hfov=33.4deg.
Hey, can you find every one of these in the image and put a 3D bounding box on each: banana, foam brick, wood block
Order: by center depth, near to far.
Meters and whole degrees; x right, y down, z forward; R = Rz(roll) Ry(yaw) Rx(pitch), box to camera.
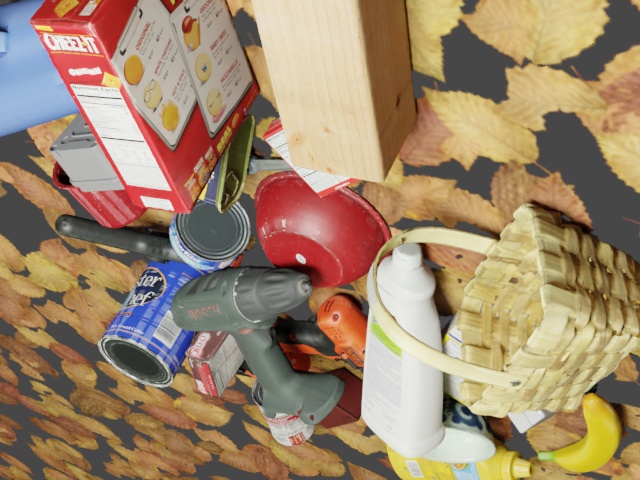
[{"bbox_3d":[0.016,-0.154,0.868,0.090,0.090,0.206,13,144,21],"label":"wood block"},{"bbox_3d":[0.308,0.228,1.219,0.069,0.037,0.198,7,147,-3],"label":"banana"},{"bbox_3d":[0.019,0.209,1.401,0.053,0.051,0.078,36,147,-21],"label":"foam brick"}]

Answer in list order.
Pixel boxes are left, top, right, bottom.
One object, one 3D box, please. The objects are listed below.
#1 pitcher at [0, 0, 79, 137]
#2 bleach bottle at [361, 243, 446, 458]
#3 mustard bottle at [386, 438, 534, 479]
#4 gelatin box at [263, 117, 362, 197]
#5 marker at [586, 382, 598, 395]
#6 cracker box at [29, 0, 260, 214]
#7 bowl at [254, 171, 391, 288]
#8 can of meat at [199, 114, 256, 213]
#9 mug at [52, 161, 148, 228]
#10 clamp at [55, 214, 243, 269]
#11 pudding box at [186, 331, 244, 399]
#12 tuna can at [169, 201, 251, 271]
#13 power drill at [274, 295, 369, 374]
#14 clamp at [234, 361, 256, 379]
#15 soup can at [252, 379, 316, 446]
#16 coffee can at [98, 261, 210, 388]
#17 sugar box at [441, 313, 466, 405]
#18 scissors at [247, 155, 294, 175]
[{"bbox_3d":[-0.292,-0.171,1.029,0.243,0.149,0.145,-6,126,36],"label":"pitcher"},{"bbox_3d":[0.095,0.114,1.157,0.103,0.068,0.251,36,138,39],"label":"bleach bottle"},{"bbox_3d":[0.185,0.284,1.377,0.192,0.058,0.096,0,127,36],"label":"mustard bottle"},{"bbox_3d":[0.001,-0.089,1.020,0.089,0.030,0.073,46,140,-20],"label":"gelatin box"},{"bbox_3d":[0.267,0.175,1.203,0.020,0.020,0.121,37,146,-14],"label":"marker"},{"bbox_3d":[-0.140,-0.154,0.915,0.072,0.164,0.213,7,142,26],"label":"cracker box"},{"bbox_3d":[-0.007,0.001,1.133,0.162,0.055,0.162,20,146,14],"label":"bowl"},{"bbox_3d":[-0.118,-0.089,1.066,0.084,0.057,0.102,21,124,13],"label":"can of meat"},{"bbox_3d":[-0.238,-0.072,1.182,0.117,0.093,0.081,37,168,48],"label":"mug"},{"bbox_3d":[-0.196,0.007,1.248,0.210,0.036,0.164,12,178,15],"label":"clamp"},{"bbox_3d":[-0.119,0.129,1.336,0.039,0.113,0.090,22,147,20],"label":"pudding box"},{"bbox_3d":[-0.122,-0.010,1.172,0.086,0.086,0.034,32,149,-6],"label":"tuna can"},{"bbox_3d":[0.015,0.141,1.310,0.188,0.057,0.184,-11,130,42],"label":"power drill"},{"bbox_3d":[-0.156,0.134,1.439,0.171,0.039,0.120,20,153,1],"label":"clamp"},{"bbox_3d":[-0.048,0.230,1.465,0.069,0.068,0.102,11,144,25],"label":"soup can"},{"bbox_3d":[-0.195,0.096,1.321,0.103,0.140,0.103,19,147,13],"label":"coffee can"},{"bbox_3d":[0.177,0.121,1.171,0.093,0.048,0.176,31,144,0],"label":"sugar box"},{"bbox_3d":[-0.087,-0.092,1.097,0.202,0.016,0.096,-13,121,35],"label":"scissors"}]
